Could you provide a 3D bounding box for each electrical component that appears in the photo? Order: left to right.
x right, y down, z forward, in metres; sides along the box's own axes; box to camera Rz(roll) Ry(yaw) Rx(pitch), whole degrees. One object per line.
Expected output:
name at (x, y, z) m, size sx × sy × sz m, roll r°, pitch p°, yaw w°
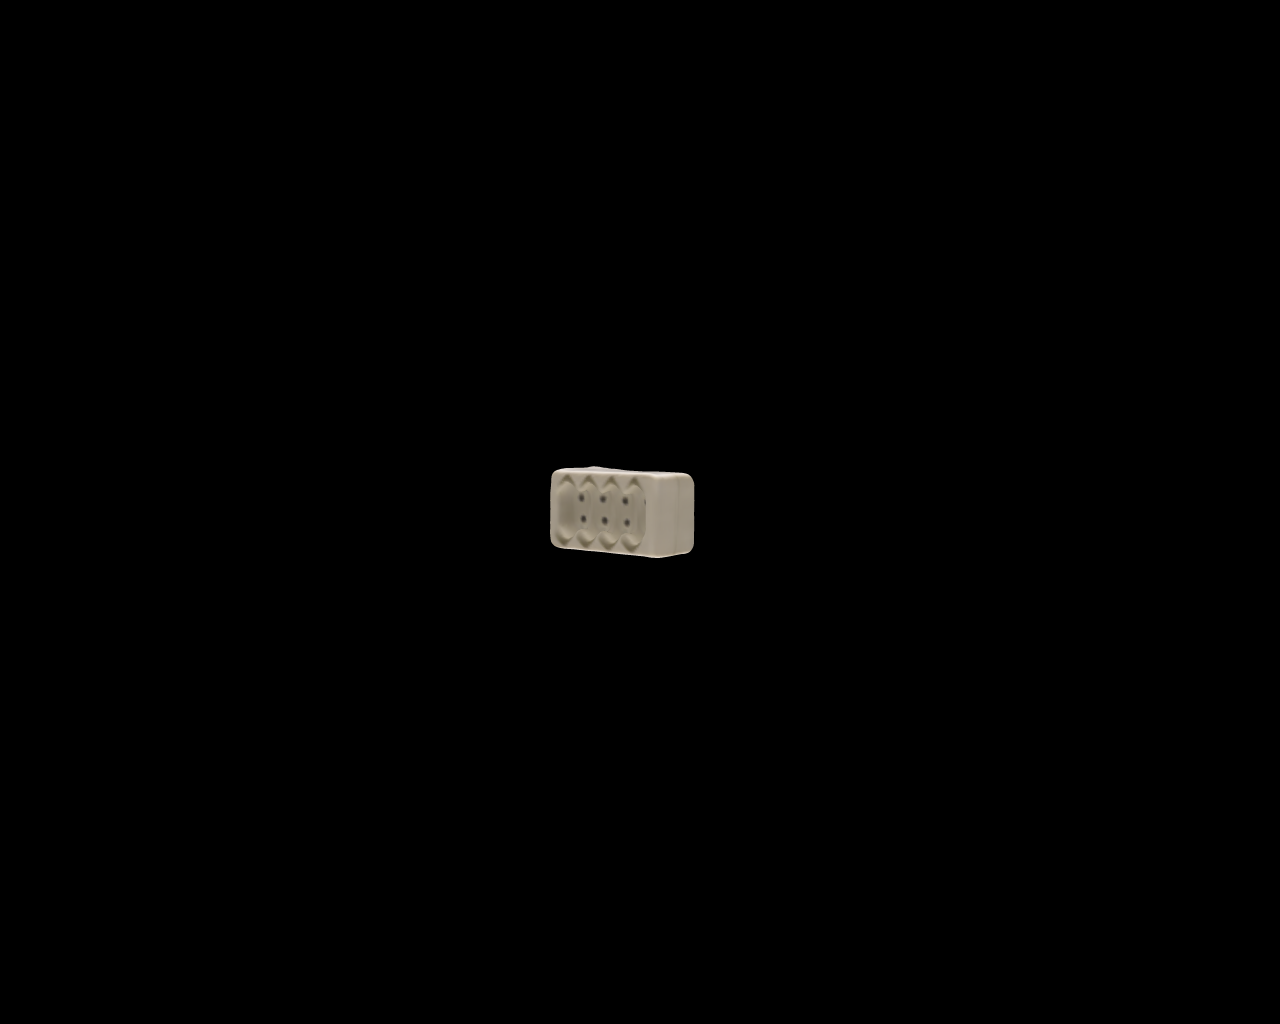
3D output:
electrical component at (0.001, -0.003, 0.650) m, size 0.083 × 0.047 × 0.076 m, roll 5°, pitch 8°, yaw 40°
